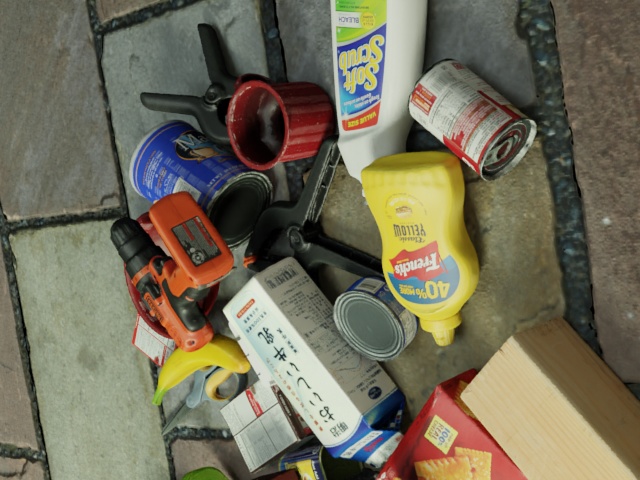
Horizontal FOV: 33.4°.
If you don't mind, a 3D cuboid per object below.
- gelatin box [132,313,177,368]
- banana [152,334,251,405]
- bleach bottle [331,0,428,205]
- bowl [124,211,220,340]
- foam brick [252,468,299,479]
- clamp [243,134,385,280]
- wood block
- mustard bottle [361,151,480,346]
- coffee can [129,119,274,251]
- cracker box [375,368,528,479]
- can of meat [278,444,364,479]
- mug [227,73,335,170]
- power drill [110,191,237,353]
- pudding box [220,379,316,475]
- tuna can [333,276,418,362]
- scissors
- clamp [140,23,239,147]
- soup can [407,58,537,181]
[{"bbox_3d":[-0.202,0.121,1.383,0.089,0.030,0.073,31,118,36],"label":"gelatin box"},{"bbox_3d":[-0.141,0.148,1.293,0.198,0.037,0.069,-28,59,46],"label":"banana"},{"bbox_3d":[0.061,-0.158,1.042,0.103,0.067,0.251,11,109,41],"label":"bleach bottle"},{"bbox_3d":[-0.173,0.039,1.317,0.162,0.055,0.162,12,108,42],"label":"bowl"},{"bbox_3d":[-0.059,0.292,1.192,0.078,0.052,0.051,-27,80,49],"label":"foam brick"},{"bbox_3d":[-0.008,0.001,1.161,0.210,0.036,0.164,-34,80,44],"label":"clamp"},{"bbox_3d":[0.233,0.178,0.931,0.206,0.090,0.091,51,129,24],"label":"wood block"},{"bbox_3d":[0.103,0.013,1.026,0.096,0.058,0.191,-1,113,33],"label":"mustard bottle"},{"bbox_3d":[-0.137,-0.063,1.225,0.140,0.102,0.103,35,122,34],"label":"coffee can"},{"bbox_3d":[0.165,0.258,1.028,0.214,0.071,0.164,47,129,26],"label":"cracker box"},{"bbox_3d":[0.006,0.278,1.198,0.084,0.057,0.102,-25,81,47],"label":"can of meat"},{"bbox_3d":[-0.045,-0.134,1.134,0.117,0.081,0.093,51,130,23],"label":"mug"},{"bbox_3d":[-0.168,0.021,1.192,0.184,0.057,0.188,53,152,11],"label":"power drill"},{"bbox_3d":[-0.061,0.214,1.262,0.114,0.039,0.090,-42,71,43],"label":"pudding box"},{"bbox_3d":[0.058,0.081,1.099,0.086,0.033,0.086,24,133,27],"label":"tuna can"},{"bbox_3d":[-0.164,0.185,1.370,0.202,0.016,0.096,-28,78,44],"label":"scissors"},{"bbox_3d":[-0.126,-0.155,1.213,0.120,0.039,0.171,-44,65,12],"label":"clamp"},{"bbox_3d":[0.137,-0.111,0.972,0.102,0.068,0.069,45,127,28],"label":"soup can"}]
